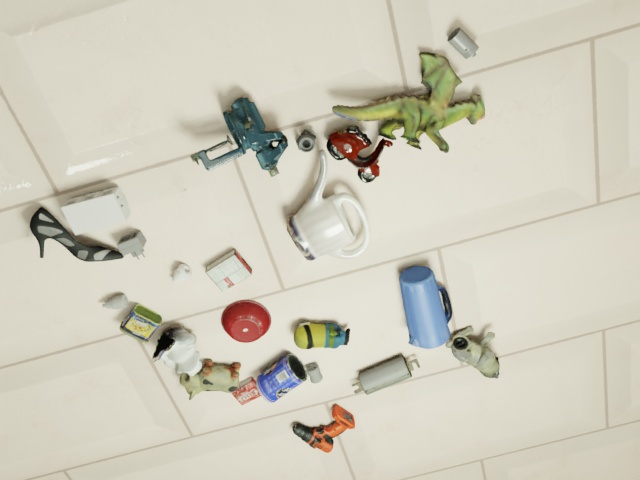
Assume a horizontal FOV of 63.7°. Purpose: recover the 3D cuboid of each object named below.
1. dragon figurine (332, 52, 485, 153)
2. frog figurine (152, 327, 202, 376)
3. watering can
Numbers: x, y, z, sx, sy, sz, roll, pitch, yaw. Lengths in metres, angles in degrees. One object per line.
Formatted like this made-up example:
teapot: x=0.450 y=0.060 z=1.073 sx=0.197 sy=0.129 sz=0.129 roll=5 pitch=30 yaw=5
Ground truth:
dragon figurine: x=0.257 y=-0.371 z=1.353 sx=0.409 sy=0.123 sz=0.242 roll=18 pitch=96 yaw=-15
frog figurine: x=-0.437 y=0.354 z=1.636 sx=0.157 sy=0.125 sz=0.137 roll=36 pitch=96 yaw=-37
watering can: x=0.004 y=-0.073 z=1.456 sx=0.223 sy=0.106 sz=0.342 roll=-26 pitch=115 yaw=9
